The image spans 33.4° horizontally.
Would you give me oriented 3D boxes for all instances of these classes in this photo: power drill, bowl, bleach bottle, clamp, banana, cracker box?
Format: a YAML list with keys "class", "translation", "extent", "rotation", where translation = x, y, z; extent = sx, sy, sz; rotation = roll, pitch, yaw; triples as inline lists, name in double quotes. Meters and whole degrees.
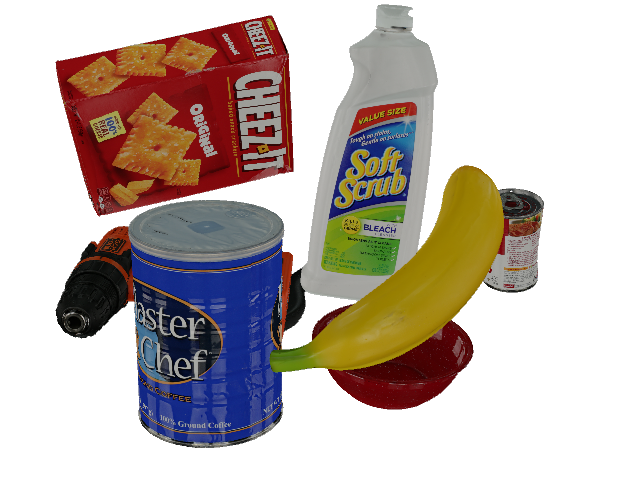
- class: "power drill"
  translation: [-0.120, 0.042, 0.919]
  extent: [0.187, 0.057, 0.184]
  rotation: [9, 21, 0]
- class: "bowl"
  translation: [0.071, 0.123, 1.077]
  extent: [0.162, 0.055, 0.162]
  rotation: [2, 25, -1]
- class: "bleach bottle"
  translation: [0.043, -0.075, 0.920]
  extent: [0.102, 0.251, 0.068]
  rotation: [7, 17, 5]
- class: "clamp"
  translation: [-0.040, 0.057, 1.251]
  extent: [0.120, 0.039, 0.171]
  rotation: [-3, 40, 10]
- class: "banana"
  translation: [0.056, 0.012, 0.569]
  extent: [0.070, 0.037, 0.197]
  rotation: [19, 42, 32]
- class: "cracker box"
  translation: [-0.137, -0.119, 1.055]
  extent: [0.213, 0.072, 0.164]
  rotation: [-13, -38, -10]

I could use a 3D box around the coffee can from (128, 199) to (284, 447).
- class: "coffee can"
  translation: [-0.076, 0.054, 0.728]
  extent: [0.103, 0.140, 0.103]
  rotation: [1, 21, 0]

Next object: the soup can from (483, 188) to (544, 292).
- class: "soup can"
  translation: [0.220, 0.000, 1.229]
  extent: [0.068, 0.102, 0.068]
  rotation: [-2, 30, 1]
